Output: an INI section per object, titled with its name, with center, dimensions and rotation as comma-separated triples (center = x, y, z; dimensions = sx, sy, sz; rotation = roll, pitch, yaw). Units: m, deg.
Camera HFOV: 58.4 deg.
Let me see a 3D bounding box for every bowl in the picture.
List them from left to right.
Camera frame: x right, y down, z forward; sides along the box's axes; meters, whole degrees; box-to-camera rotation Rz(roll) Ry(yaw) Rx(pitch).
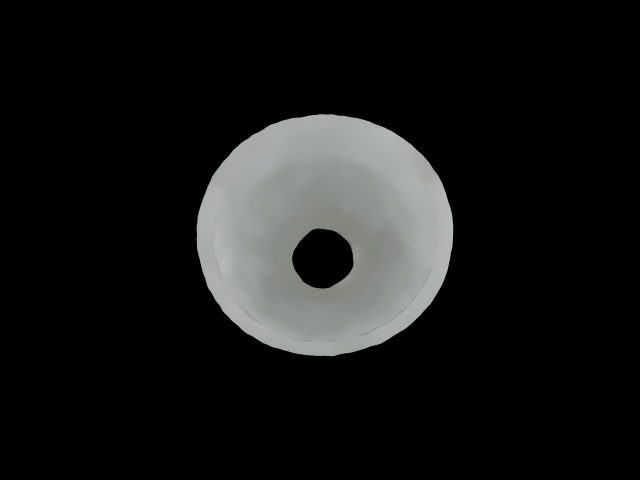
[bowl]
center = 0.004, 0.001, 0.400
dimensions = 0.167, 0.075, 0.167
rotation = 0, 71, 0
